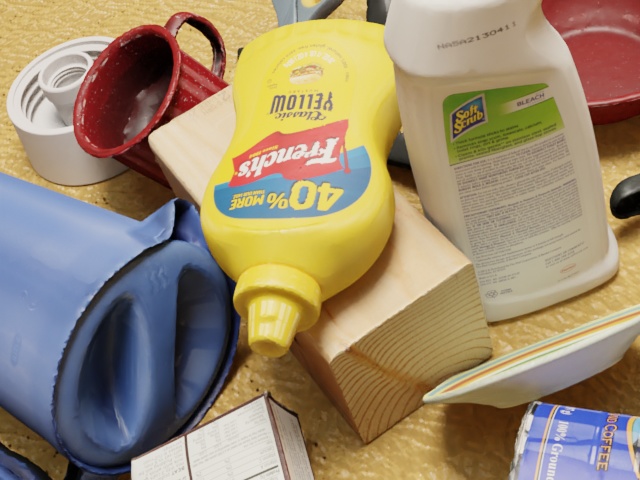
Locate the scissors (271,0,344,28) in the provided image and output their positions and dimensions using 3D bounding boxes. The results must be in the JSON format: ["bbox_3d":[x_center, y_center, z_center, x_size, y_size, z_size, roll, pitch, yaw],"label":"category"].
[{"bbox_3d":[-0.030,-0.134,0.725,0.096,0.016,0.202,41,104,46],"label":"scissors"}]

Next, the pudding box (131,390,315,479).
[{"bbox_3d":[-0.044,0.144,0.531,0.090,0.039,0.113,-27,50,11],"label":"pudding box"}]

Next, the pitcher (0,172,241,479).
[{"bbox_3d":[-0.179,0.038,0.621,0.243,0.145,0.149,21,49,34],"label":"pitcher"}]

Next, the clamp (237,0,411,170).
[{"bbox_3d":[0.029,-0.113,0.708,0.165,0.036,0.210,-41,58,27],"label":"clamp"}]

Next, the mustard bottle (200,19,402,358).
[{"bbox_3d":[-0.009,-0.027,0.536,0.096,0.058,0.191,0,53,15],"label":"mustard bottle"}]

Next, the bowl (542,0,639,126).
[{"bbox_3d":[0.174,-0.125,0.682,0.162,0.055,0.162,-9,50,10],"label":"bowl"}]

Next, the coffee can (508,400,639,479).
[{"bbox_3d":[0.155,0.128,0.451,0.140,0.103,0.102,6,54,21],"label":"coffee can"}]

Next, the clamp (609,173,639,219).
[{"bbox_3d":[0.246,-0.044,0.602,0.120,0.039,0.171,30,63,16],"label":"clamp"}]

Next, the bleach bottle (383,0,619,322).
[{"bbox_3d":[0.092,-0.060,0.525,0.102,0.251,0.068,-21,49,-1],"label":"bleach bottle"}]

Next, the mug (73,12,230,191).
[{"bbox_3d":[-0.096,-0.091,0.699,0.093,0.081,0.117,9,75,41],"label":"mug"}]

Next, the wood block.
[{"bbox_3d":[-0.004,0.001,0.611,0.090,0.091,0.206,-34,51,-10],"label":"wood block"}]
